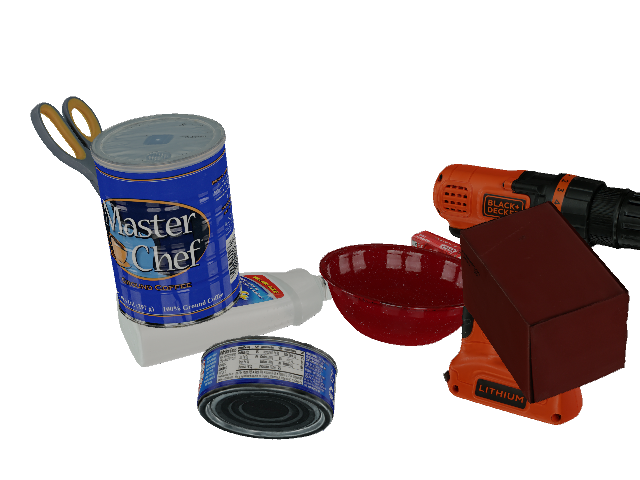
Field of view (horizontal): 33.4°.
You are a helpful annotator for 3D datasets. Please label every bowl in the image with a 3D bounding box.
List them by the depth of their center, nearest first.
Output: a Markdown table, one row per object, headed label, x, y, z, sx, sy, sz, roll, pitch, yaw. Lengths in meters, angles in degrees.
| label | x | y | z | sx | sy | sz | roll | pitch | yaw |
| --- | --- | --- | --- | --- | --- | --- | --- | --- | --- |
| bowl | 0.076 | 0.055 | 1.000 | 0.162 | 0.055 | 0.162 | 5 | 20 | -2 |

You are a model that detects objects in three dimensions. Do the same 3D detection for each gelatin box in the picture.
| label | x | y | z | sx | sy | sz | roll | pitch | yaw |
| --- | --- | --- | --- | --- | --- | --- | --- | --- | --- |
| gelatin box | 0.146 | 0.040 | 1.305 | 0.030 | 0.089 | 0.073 | -24 | 34 | -35 |

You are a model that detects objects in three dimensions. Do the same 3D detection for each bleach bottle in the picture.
| label | x | y | z | sx | sy | sz | roll | pitch | yaw |
| --- | --- | --- | --- | --- | --- | --- | --- | --- | --- |
| bleach bottle | -0.102 | 0.075 | 1.241 | 0.250 | 0.068 | 0.103 | -12 | 35 | -21 |

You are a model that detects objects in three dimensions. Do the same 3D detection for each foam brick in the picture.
| label | x | y | z | sx | sy | sz | roll | pitch | yaw |
| --- | --- | --- | --- | --- | --- | --- | --- | --- | --- |
| foam brick | 0.106 | 0.028 | 0.513 | 0.051 | 0.053 | 0.078 | -17 | 40 | -9 |

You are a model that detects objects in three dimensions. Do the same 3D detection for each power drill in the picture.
| label | x | y | z | sx | sy | sz | roll | pitch | yaw |
| --- | --- | --- | --- | --- | --- | --- | --- | --- | --- |
| power drill | 0.169 | 0.040 | 0.810 | 0.185 | 0.188 | 0.057 | 13 | 17 | 34 |

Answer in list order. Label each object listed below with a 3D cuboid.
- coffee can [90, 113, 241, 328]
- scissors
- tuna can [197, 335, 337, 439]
| label | x | y | z | sx | sy | sz | roll | pitch | yaw |
| --- | --- | --- | --- | --- | --- | --- | --- | --- | --- |
| coffee can | -0.119 | -0.017 | 0.843 | 0.103 | 0.140 | 0.103 | -3 | 28 | 2 |
| scissors | -0.218 | -0.067 | 1.093 | 0.016 | 0.201 | 0.096 | -26 | 27 | 27 |
| tuna can | -0.033 | 0.093 | 0.659 | 0.086 | 0.033 | 0.086 | 3 | -31 | 2 |
